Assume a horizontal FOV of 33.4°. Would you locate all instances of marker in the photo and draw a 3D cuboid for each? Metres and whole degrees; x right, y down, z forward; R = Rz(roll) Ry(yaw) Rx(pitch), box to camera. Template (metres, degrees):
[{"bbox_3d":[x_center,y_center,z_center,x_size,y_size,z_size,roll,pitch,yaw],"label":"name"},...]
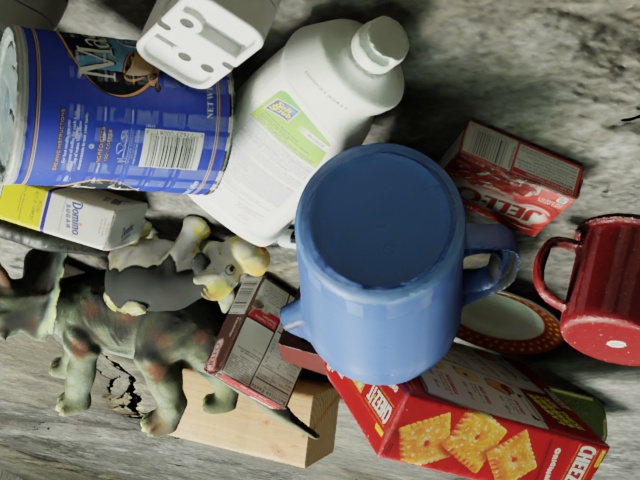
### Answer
[{"bbox_3d":[-0.006,0.001,0.949,0.121,0.020,0.020,6,153,27],"label":"marker"}]

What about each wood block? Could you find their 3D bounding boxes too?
[{"bbox_3d":[-0.090,0.209,1.327,0.206,0.090,0.090,9,-175,23],"label":"wood block"}]

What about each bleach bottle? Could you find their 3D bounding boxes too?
[{"bbox_3d":[-0.010,-0.077,0.732,0.102,0.068,0.251,36,150,-13],"label":"bleach bottle"}]

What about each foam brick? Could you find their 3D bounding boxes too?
[{"bbox_3d":[-0.004,0.084,1.051,0.053,0.078,0.051,15,157,10],"label":"foam brick"}]

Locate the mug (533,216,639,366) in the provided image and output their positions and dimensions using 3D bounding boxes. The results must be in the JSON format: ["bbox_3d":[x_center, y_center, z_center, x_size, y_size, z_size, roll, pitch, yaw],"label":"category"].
[{"bbox_3d":[0.213,0.036,0.783,0.117,0.081,0.093,20,156,-1],"label":"mug"}]

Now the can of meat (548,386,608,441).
[{"bbox_3d":[0.232,0.187,1.101,0.102,0.057,0.084,17,156,-27],"label":"can of meat"}]

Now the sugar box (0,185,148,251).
[{"bbox_3d":[-0.258,-0.036,0.985,0.176,0.048,0.093,19,-171,8],"label":"sugar box"}]

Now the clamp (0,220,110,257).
[{"bbox_3d":[-0.308,-0.023,1.064,0.209,0.036,0.164,11,-167,-13],"label":"clamp"}]

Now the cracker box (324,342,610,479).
[{"bbox_3d":[0.126,0.151,0.967,0.213,0.072,0.164,19,-166,-24],"label":"cracker box"}]

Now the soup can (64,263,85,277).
[{"bbox_3d":[-0.292,0.064,1.235,0.102,0.068,0.069,25,155,-10],"label":"soup can"}]

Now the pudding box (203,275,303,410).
[{"bbox_3d":[-0.055,0.104,1.085,0.090,0.113,0.039,35,160,-30],"label":"pudding box"}]

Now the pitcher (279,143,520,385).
[{"bbox_3d":[0.054,0.019,0.772,0.145,0.149,0.243,35,168,12],"label":"pitcher"}]

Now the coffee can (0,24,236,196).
[{"bbox_3d":[-0.139,-0.084,0.711,0.140,0.103,0.103,2,163,-25],"label":"coffee can"}]

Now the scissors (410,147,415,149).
[{"bbox_3d":[0.024,-0.033,0.858,0.202,0.016,0.096,-6,143,45],"label":"scissors"}]

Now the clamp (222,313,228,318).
[{"bbox_3d":[-0.090,0.110,1.218,0.120,0.039,0.171,18,150,21],"label":"clamp"}]

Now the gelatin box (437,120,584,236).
[{"bbox_3d":[0.128,-0.041,0.747,0.089,0.030,0.073,22,156,-5],"label":"gelatin box"}]
